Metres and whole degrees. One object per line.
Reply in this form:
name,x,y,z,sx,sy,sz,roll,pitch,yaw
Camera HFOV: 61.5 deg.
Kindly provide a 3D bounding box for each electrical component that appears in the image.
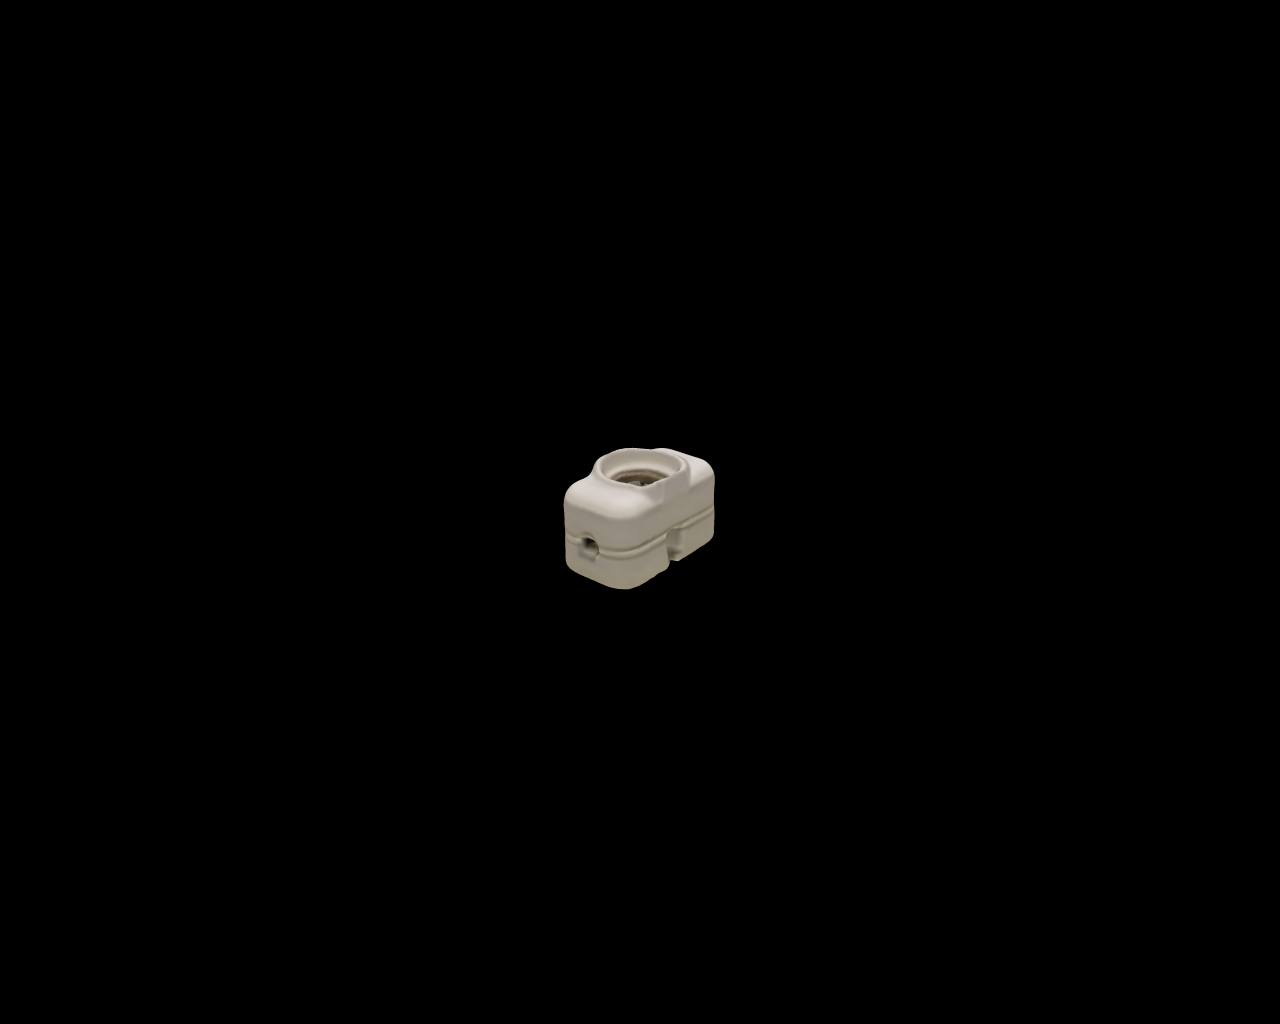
electrical component,0.001,-0.003,0.650,0.054,0.059,0.095,21,33,36
